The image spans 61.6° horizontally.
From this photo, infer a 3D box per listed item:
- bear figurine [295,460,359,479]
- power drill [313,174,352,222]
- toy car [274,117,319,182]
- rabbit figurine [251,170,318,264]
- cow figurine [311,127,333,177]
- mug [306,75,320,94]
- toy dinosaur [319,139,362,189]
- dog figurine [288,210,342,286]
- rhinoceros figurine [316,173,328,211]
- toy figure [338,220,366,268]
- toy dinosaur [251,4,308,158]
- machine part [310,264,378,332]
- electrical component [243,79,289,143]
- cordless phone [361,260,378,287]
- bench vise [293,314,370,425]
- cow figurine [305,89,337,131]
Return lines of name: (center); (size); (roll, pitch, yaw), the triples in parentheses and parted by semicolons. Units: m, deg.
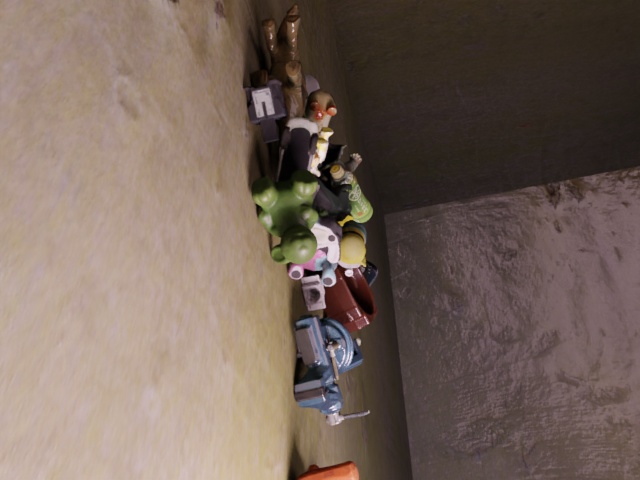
bear figurine: (0.026, 0.466, 0.931); (0.195, 0.132, 0.120); (58, 27, -46)
power drill: (-0.004, -0.146, 1.328); (0.207, 0.086, 0.232); (34, 49, -50)
toy car: (-0.052, -0.144, 1.081); (0.056, 0.073, 0.201); (-102, -158, -76)
rabbit figurine: (-0.058, -0.019, 0.991); (0.159, 0.121, 0.170); (98, -20, -49)
cow figurine: (-0.022, -0.185, 1.190); (0.167, 0.068, 0.098); (-71, 175, -53)
mug: (-0.052, -0.386, 1.456); (0.107, 0.081, 0.109); (-53, 138, -60)
toy dinosaur: (0.041, -0.134, 1.594); (0.192, 0.131, 0.404); (-30, 118, -59)
dog figurine: (-0.009, -0.002, 1.202); (0.219, 0.109, 0.191); (-86, -178, -66)
rhinoceros figurine: (0.001, -0.086, 1.461); (0.112, 0.073, 0.190); (17, 65, -66)
toy figure: (0.074, 0.001, 1.314); (0.180, 0.082, 0.089); (-73, 158, -61)
toy dinosaur: (-0.075, -0.330, 1.213); (0.198, 0.105, 0.471); (64, 30, -67)
machine part: (0.060, 0.128, 1.377); (0.201, 0.087, 0.201); (63, 16, 0)
electrical component: (-0.103, -0.255, 1.076); (0.048, 0.075, 0.119); (-34, 109, -77)
cordless phone: (0.122, 0.131, 1.665); (0.089, 0.146, 0.184); (37, 3, 14)
bench vise: (0.033, 0.255, 1.112); (0.240, 0.129, 0.223); (-1, 61, -60)
cow figurine: (-0.018, -0.303, 1.403); (0.127, 0.085, 0.194); (-89, -165, -45)
